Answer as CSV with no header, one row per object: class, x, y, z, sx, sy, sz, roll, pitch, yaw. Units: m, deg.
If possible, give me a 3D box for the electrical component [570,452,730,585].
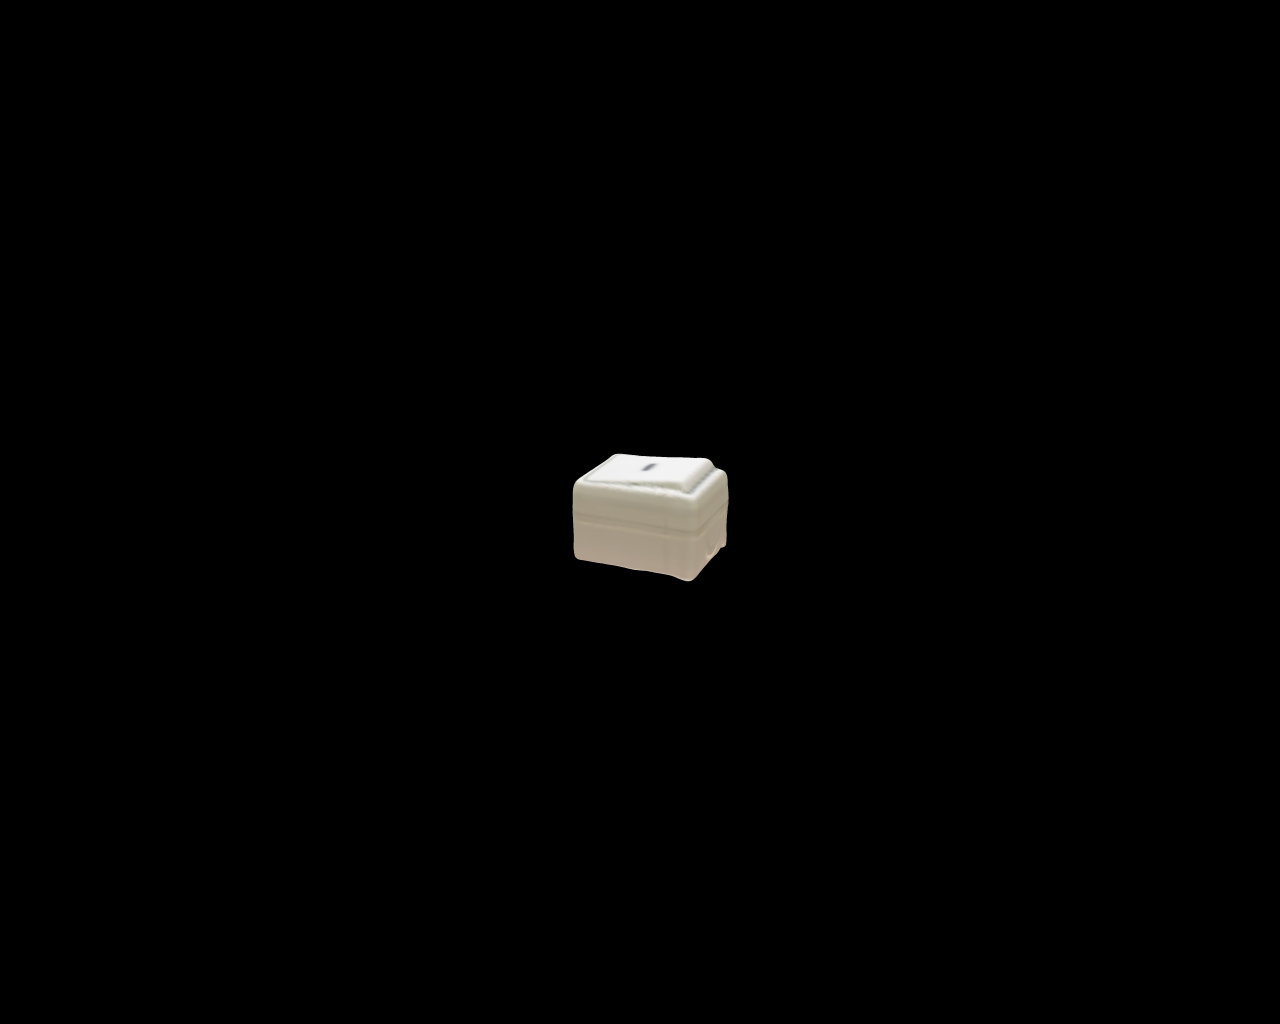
electrical component,0.001,-0.003,0.650,0.096,0.061,0.062,10,24,22
